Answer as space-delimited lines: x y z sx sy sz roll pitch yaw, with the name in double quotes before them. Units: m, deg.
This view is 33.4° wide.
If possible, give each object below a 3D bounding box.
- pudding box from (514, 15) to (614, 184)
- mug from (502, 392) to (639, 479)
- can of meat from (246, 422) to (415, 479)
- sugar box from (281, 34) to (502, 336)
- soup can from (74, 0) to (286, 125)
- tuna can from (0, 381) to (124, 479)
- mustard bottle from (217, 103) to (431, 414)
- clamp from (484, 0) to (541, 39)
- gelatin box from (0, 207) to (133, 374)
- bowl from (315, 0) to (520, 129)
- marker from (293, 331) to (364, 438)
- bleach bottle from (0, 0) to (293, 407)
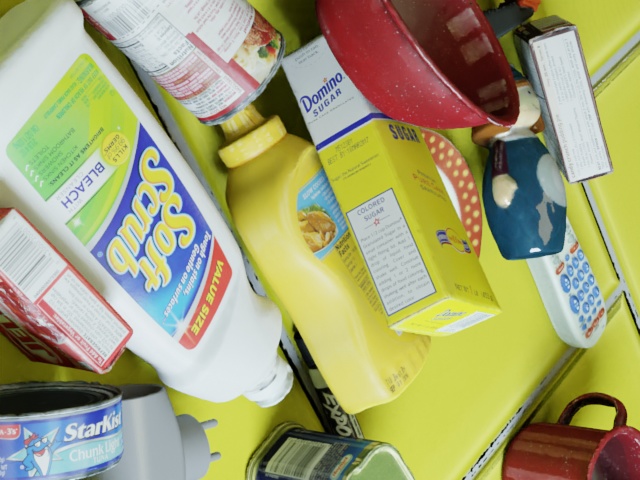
"pudding box" 0.180 -0.106 0.792 0.090 0.039 0.113 -81 151 -74
"mug" 0.194 0.169 0.799 0.093 0.082 0.117 31 69 -37
"can of meat" 0.017 0.162 0.640 0.057 0.084 0.102 -47 118 -32
"sugar box" 0.042 -0.032 0.627 0.093 0.048 0.176 17 50 -62
"soup can" -0.077 -0.119 0.574 0.102 0.069 0.068 41 63 -33
"tuna can" -0.136 0.090 0.504 0.085 0.086 0.034 -4 93 -42
"mustard bottle" -0.005 0.001 0.628 0.191 0.058 0.096 60 29 -12
"clamp" 0.071 -0.190 0.728 0.209 0.036 0.164 -3 92 -38
"gelatin box" -0.141 0.025 0.509 0.089 0.073 0.030 52 59 -29
"bowl" 0.047 -0.121 0.609 0.162 0.055 0.162 40 32 -32
"marker" 0.011 0.106 0.679 0.020 0.020 0.121 -34 111 -37
"bleach bottle" -0.091 -0.002 0.563 0.250 0.068 0.102 50 63 -31
